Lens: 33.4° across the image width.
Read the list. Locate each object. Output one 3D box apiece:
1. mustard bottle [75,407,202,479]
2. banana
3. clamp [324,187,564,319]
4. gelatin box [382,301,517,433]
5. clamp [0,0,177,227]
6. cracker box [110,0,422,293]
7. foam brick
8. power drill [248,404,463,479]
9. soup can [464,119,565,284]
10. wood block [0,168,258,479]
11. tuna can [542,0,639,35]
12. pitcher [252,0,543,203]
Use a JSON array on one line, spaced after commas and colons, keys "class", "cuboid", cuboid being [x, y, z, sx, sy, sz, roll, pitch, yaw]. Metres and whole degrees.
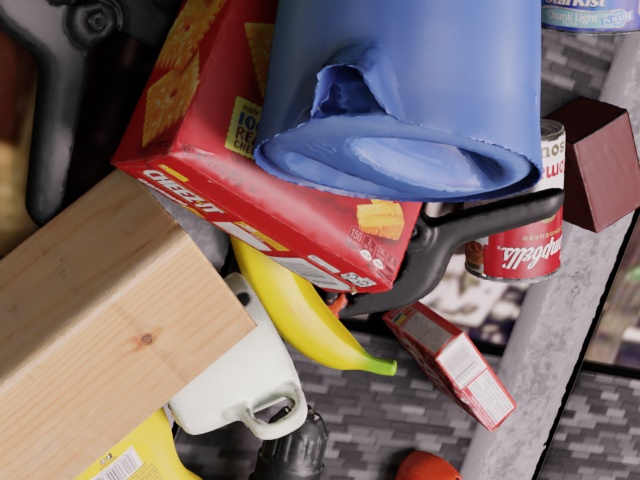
[{"class": "mustard bottle", "cuboid": [-0.114, 0.181, 0.686, 0.096, 0.058, 0.191, -38, 122, -23]}, {"class": "banana", "cuboid": [-0.019, 0.011, 0.674, 0.070, 0.037, 0.197, -22, 112, 14]}, {"class": "clamp", "cuboid": [0.058, -0.021, 0.697, 0.171, 0.039, 0.120, -38, 89, 13]}, {"class": "gelatin box", "cuboid": [0.091, 0.087, 0.753, 0.030, 0.073, 0.089, -43, 123, -7]}, {"class": "clamp", "cuboid": [-0.131, -0.113, 0.577, 0.164, 0.036, 0.210, -39, 129, -11]}, {"class": "cracker box", "cuboid": [0.002, -0.099, 0.599, 0.164, 0.072, 0.213, 32, 70, -34]}, {"class": "foam brick", "cuboid": [0.194, -0.054, 0.768, 0.051, 0.053, 0.078, -31, 120, -16]}, {"class": "power drill", "cuboid": [0.017, 0.194, 0.739, 0.187, 0.057, 0.184, 3, 107, -43]}, {"class": "soup can", "cuboid": [0.134, -0.029, 0.737, 0.068, 0.069, 0.102, -12, 112, -24]}, {"class": "wood block", "cuboid": [-0.151, 0.068, 0.591, 0.206, 0.090, 0.090, -39, 135, -7]}, {"class": "tuna can", "cuboid": [0.182, -0.161, 0.704, 0.086, 0.086, 0.034, -13, 116, -24]}, {"class": "pitcher", "cuboid": [0.048, -0.141, 0.522, 0.144, 0.149, 0.243, 10, 78, -21]}]
